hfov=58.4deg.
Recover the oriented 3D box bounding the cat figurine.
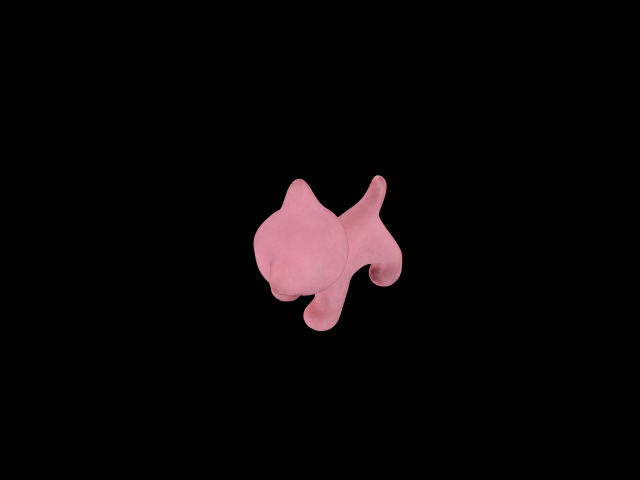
[{"bbox_3d":[0.004,0.001,0.400,0.128,0.118,0.067,-36,58,-27],"label":"cat figurine"}]
